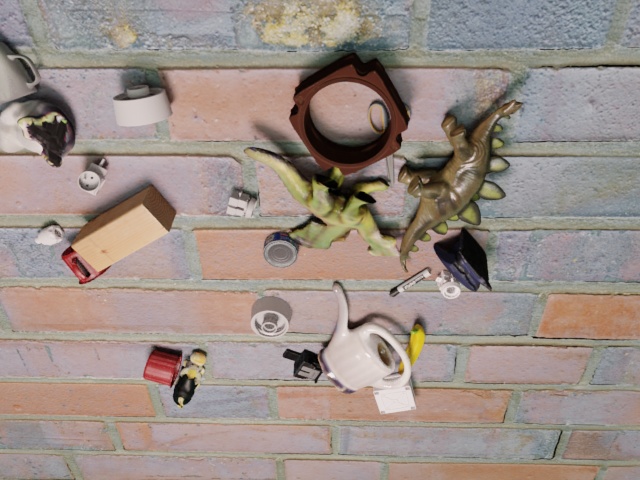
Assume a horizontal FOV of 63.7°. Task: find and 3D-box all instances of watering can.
[{"bbox_3d":[0.086,0.280,1.365,0.222,0.106,0.345,-36,102,24],"label":"watering can"}]

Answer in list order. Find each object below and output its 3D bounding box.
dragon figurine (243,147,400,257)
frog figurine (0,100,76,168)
[{"bbox_3d":[0.003,-0.057,1.139,0.409,0.125,0.237,19,131,-10],"label":"dragon figurine"},{"bbox_3d":[-0.587,-0.224,1.053,0.160,0.124,0.135,15,163,34],"label":"frog figurine"}]
